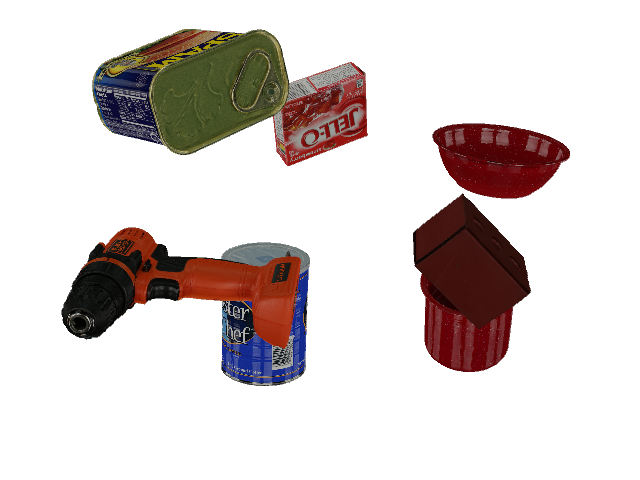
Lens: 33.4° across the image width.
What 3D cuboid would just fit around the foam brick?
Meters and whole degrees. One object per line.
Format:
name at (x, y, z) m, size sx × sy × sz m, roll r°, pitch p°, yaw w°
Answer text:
foam brick at (0.113, 0.016, 0.804) m, size 0.051 × 0.078 × 0.053 m, roll -38°, pitch 21°, yaw 22°

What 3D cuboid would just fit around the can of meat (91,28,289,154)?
can of meat at (-0.086, -0.101, 0.693) m, size 0.101 × 0.057 × 0.084 m, roll -29°, pitch 28°, yaw -31°

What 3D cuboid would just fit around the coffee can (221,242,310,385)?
coffee can at (-0.065, 0.085, 1.253) m, size 0.103 × 0.140 × 0.103 m, roll 2°, pitch 20°, yaw -1°

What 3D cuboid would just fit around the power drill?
power drill at (-0.115, 0.044, 0.919) m, size 0.187 × 0.057 × 0.184 m, roll 10°, pitch 22°, yaw 2°

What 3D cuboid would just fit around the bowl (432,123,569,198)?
bowl at (0.209, -0.091, 1.262) m, size 0.162 × 0.055 × 0.162 m, roll 5°, pitch 23°, yaw -2°

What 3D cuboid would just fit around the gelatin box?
gelatin box at (0.000, -0.118, 0.995) m, size 0.089 × 0.073 × 0.030 m, roll -21°, pitch 47°, yaw -17°

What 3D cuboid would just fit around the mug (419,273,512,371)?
mug at (0.138, 0.062, 1.020) m, size 0.093 × 0.081 × 0.117 m, roll -8°, pitch 39°, yaw -7°
